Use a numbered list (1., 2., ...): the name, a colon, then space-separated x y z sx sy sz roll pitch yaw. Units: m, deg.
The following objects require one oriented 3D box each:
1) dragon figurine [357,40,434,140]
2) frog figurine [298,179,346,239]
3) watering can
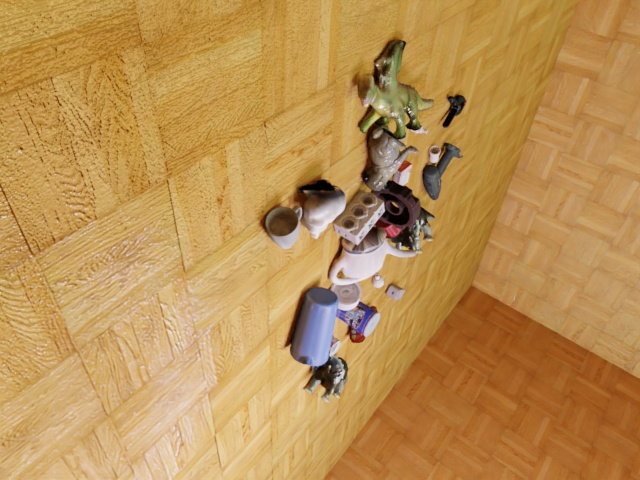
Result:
1. dragon figurine: 0.217 -0.418 1.402 0.417 0.123 0.237 -38 139 -42
2. frog figurine: 0.004 -0.068 1.349 0.140 0.123 0.156 -54 150 -60
3. watering can: 0.185 0.042 1.751 0.350 0.106 0.219 -21 140 -18
